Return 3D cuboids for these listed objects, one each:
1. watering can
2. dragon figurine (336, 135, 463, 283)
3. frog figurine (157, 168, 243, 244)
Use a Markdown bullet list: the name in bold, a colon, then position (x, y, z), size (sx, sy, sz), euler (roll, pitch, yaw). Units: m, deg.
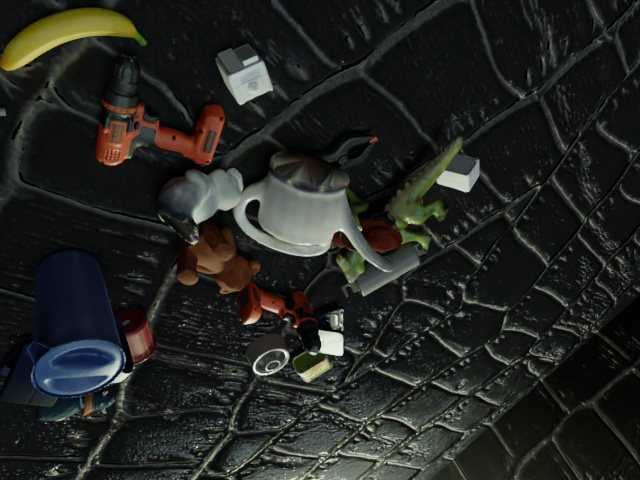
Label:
- **watering can**: position (0.003, -0.051, 1.010), size (0.347, 0.219, 0.106), euler (14, 37, -3)
- **dragon figurine**: position (0.145, -0.068, 1.159), size (0.243, 0.401, 0.125), euler (2, 34, -23)
- **frog figurine**: position (-0.213, -0.084, 0.934), size (0.123, 0.162, 0.134), euler (25, -25, 14)
